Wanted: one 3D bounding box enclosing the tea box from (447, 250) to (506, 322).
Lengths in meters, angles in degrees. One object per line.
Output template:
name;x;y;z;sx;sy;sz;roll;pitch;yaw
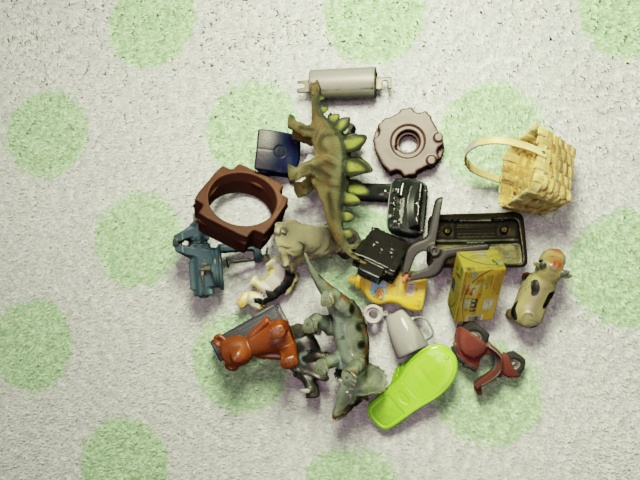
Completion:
tea box;0.357;0.107;1.237;0.098;0.068;0.169;-2;129;-3

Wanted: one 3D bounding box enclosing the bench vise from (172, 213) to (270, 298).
bench vise;-0.253;0.033;1.395;0.241;0.129;0.223;-5;76;-9

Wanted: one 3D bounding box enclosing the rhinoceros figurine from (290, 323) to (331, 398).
rhinoceros figurine;-0.030;0.301;1.355;0.112;0.073;0.190;-16;84;9

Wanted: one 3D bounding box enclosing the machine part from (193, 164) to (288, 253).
machine part;-0.198;-0.080;1.349;0.201;0.087;0.201;26;52;5

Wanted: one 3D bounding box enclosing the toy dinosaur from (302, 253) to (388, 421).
toy dinosaur;0.061;0.227;1.294;0.131;0.192;0.404;-13;80;29

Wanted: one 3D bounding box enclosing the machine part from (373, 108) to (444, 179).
machine part;0.219;-0.240;1.341;0.179;0.056;0.179;-1;87;12

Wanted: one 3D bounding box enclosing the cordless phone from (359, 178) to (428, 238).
cordless phone;0.170;-0.082;1.334;0.184;0.088;0.146;4;79;21

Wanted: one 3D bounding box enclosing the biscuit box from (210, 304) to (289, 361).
biscuit box;-0.184;0.239;1.394;0.203;0.059;0.063;-29;84;8

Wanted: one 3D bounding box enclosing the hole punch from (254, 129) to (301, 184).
hole punch;-0.111;-0.223;1.391;0.116;0.092;0.142;4;85;7

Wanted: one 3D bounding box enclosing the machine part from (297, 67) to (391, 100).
machine part;0.060;-0.398;1.369;0.243;0.079;0.079;0;87;12

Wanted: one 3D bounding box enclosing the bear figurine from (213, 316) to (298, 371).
bear figurine;-0.159;0.260;1.297;0.196;0.132;0.120;-18;101;1

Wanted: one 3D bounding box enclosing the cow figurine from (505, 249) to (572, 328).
cow figurine;0.503;0.109;1.233;0.086;0.127;0.194;24;94;8

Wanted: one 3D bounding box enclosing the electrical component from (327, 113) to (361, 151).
electrical component;0.061;-0.268;1.377;0.119;0.047;0.074;27;93;11

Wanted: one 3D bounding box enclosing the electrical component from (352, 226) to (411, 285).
electrical component;0.146;0.043;1.305;0.115;0.058;0.134;23;56;18

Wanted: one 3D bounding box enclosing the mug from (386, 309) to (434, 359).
mug;0.214;0.220;1.308;0.109;0.080;0.107;-31;74;14

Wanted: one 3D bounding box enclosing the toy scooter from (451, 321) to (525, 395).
toy scooter;0.381;0.287;1.277;0.184;0.075;0.135;37;95;6

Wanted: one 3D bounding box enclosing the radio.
radio;0.372;0.001;1.290;0.230;0.073;0.131;-1;87;11

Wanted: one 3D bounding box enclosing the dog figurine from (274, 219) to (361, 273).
dog figurine;-0.003;-0.007;1.313;0.191;0.172;0.121;-15;73;10

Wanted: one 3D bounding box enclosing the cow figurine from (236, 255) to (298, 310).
cow figurine;-0.136;0.129;1.389;0.098;0.068;0.167;42;96;4

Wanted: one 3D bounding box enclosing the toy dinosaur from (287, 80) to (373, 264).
toy dinosaur;0.024;-0.167;1.292;0.199;0.105;0.471;-7;80;10
